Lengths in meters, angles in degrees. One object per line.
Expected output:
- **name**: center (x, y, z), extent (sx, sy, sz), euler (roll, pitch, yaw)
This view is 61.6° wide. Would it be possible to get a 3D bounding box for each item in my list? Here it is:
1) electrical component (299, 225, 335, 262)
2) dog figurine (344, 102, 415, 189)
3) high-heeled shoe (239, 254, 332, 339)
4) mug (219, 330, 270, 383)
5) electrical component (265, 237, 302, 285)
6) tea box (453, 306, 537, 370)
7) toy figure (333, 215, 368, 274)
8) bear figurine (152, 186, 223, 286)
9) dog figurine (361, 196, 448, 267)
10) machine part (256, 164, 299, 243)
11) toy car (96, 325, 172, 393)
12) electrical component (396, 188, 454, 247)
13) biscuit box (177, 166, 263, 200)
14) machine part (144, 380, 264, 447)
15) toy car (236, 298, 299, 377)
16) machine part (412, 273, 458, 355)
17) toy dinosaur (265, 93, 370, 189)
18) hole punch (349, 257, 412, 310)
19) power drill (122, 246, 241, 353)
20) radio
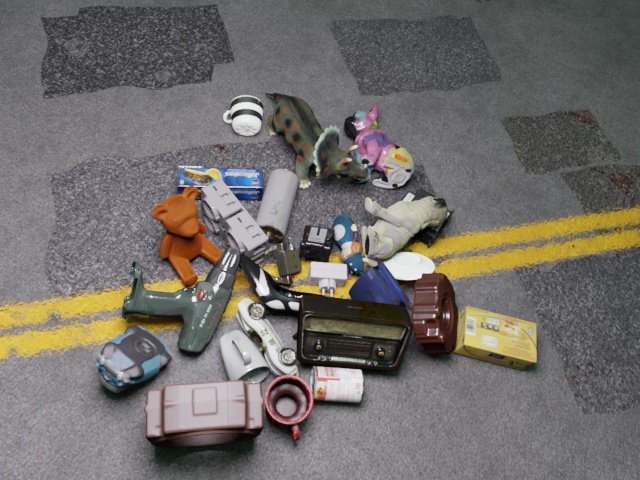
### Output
- **electrical component**: center (-0.003, -0.004, 1.246), extent (0.075, 0.047, 0.119), euler (11, 39, 7)
- **dog figurine**: center (0.155, -0.255, 1.411), extent (0.192, 0.108, 0.219), euler (9, 57, -5)
- **high-heeled shoe**: center (-0.055, 0.100, 1.158), extent (0.145, 0.086, 0.248), euler (-37, 97, -5)
- **mug**: center (-0.162, 0.231, 1.078), extent (0.081, 0.109, 0.107), euler (-28, 56, -17)
- **electrical component**: center (-0.082, 0.049, 1.211), extent (0.078, 0.045, 0.102), euler (-24, 103, -59)
- **tea box**: center (0.393, 0.220, 1.208), extent (0.170, 0.068, 0.098), euler (16, 60, -3)
- **toy figure**: center (0.066, 0.013, 1.260), extent (0.058, 0.064, 0.154), euler (-1, 50, -16)
- **bear figurine**: center (-0.277, -0.011, 1.135), extent (0.120, 0.195, 0.132), euler (-37, 74, -29)
- **dog figurine**: center (0.201, -0.020, 1.252), extent (0.191, 0.172, 0.121), euler (4, 20, -10)
- **machine part**: center (-0.102, -0.082, 1.277), extent (0.079, 0.079, 0.243), euler (15, 59, -2)
- **toy car**: center (-0.366, 0.240, 1.026), extent (0.109, 0.161, 0.103), euler (38, 105, 3)
- **electrical component**: center (0.251, -0.063, 1.347), extent (0.134, 0.058, 0.115), euler (36, 59, 10)
- **biscuit box**: center (-0.238, -0.134, 1.289), extent (0.203, 0.062, 0.059), euler (0, 62, -11)
- **machine part**: center (-0.204, 0.316, 0.962), extent (0.201, 0.201, 0.087), euler (-1, 65, -12)
- **toy car**: center (-0.109, 0.209, 1.113), extent (0.056, 0.073, 0.202), euler (-28, 69, -24)
- **machine part**: center (0.254, 0.158, 1.163), extent (0.056, 0.179, 0.179), euler (-7, 55, 28)
- **toy dinosaur**: center (-0.045, -0.276, 1.333), extent (0.131, 0.192, 0.405), euler (-27, 71, -25)
- **hole punch**: center (0.129, 0.123, 1.190), extent (0.092, 0.115, 0.142), euler (-25, 68, -14)
- **power drill**: center (-0.282, 0.102, 1.085), extent (0.207, 0.086, 0.232), euler (17, 85, -30)
- **radio**: center (0.064, 0.194, 1.110), extent (0.230, 0.131, 0.073), euler (8, 25, -5)
